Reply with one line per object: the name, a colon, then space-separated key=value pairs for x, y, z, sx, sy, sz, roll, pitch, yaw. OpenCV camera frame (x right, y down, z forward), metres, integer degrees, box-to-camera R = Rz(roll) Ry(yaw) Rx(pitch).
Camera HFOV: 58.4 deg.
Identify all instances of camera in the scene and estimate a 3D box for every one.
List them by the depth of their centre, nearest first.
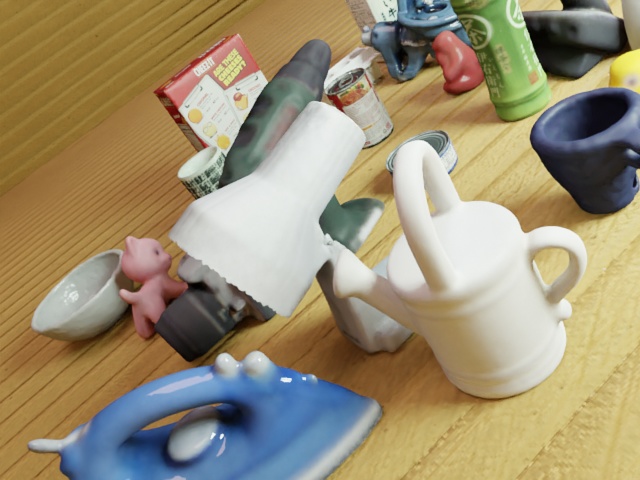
camera: x=-0.136 y=0.064 z=0.675 sx=0.137 sy=0.101 sz=0.142 roll=-44 pitch=31 yaw=-17

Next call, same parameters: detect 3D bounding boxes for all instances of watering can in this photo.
watering can: x=0.092 y=0.020 z=0.413 sx=0.172 sy=0.194 sz=0.101 roll=-28 pitch=30 yaw=11

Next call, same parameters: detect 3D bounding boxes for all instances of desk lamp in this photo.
desk lamp: x=0.005 y=0.002 z=0.508 sx=0.203 sy=0.214 sz=0.117 roll=-42 pitch=30 yaw=-13

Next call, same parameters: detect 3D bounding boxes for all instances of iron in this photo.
iron: x=-0.093 y=0.152 z=0.457 sx=0.258 sy=0.142 sz=0.118 roll=-30 pitch=29 yaw=8

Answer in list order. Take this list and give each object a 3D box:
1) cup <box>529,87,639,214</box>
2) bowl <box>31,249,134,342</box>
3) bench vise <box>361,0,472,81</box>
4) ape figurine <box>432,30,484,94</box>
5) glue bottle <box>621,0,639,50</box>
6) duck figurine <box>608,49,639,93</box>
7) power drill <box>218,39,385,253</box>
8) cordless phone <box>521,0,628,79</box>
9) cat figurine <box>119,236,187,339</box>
cup: x=0.245 y=-0.065 z=0.487 sx=0.091 sy=0.095 sz=0.117 roll=-35 pitch=29 yaw=-1
bowl: x=-0.340 y=0.095 z=0.863 sx=0.167 sy=0.075 sz=0.167 roll=-25 pitch=30 yaw=16
bench vise: x=0.142 y=-0.370 z=0.916 sx=0.207 sy=0.220 sz=0.121 roll=-18 pitch=33 yaw=26
ape figurine: x=0.194 y=-0.261 z=0.833 sx=0.076 sy=0.092 sz=0.078 roll=-7 pitch=39 yaw=39
glue bottle: x=0.362 y=-0.304 z=0.641 sx=0.078 sy=0.173 sz=0.037 roll=-46 pitch=31 yaw=-20
duck figurine: x=0.308 y=-0.141 z=0.545 sx=0.104 sy=0.086 sz=0.077 roll=-37 pitch=29 yaw=-5
power drill: x=-0.011 y=-0.089 z=0.665 sx=0.075 sy=0.209 sz=0.230 roll=-2 pitch=42 yaw=43
cordless phone: x=0.288 y=-0.305 z=0.707 sx=0.094 sy=0.185 sz=0.147 roll=-39 pitch=30 yaw=-9
cat figurine: x=-0.237 y=0.051 z=0.779 sx=0.067 sy=0.118 sz=0.128 roll=-23 pitch=31 yaw=19
